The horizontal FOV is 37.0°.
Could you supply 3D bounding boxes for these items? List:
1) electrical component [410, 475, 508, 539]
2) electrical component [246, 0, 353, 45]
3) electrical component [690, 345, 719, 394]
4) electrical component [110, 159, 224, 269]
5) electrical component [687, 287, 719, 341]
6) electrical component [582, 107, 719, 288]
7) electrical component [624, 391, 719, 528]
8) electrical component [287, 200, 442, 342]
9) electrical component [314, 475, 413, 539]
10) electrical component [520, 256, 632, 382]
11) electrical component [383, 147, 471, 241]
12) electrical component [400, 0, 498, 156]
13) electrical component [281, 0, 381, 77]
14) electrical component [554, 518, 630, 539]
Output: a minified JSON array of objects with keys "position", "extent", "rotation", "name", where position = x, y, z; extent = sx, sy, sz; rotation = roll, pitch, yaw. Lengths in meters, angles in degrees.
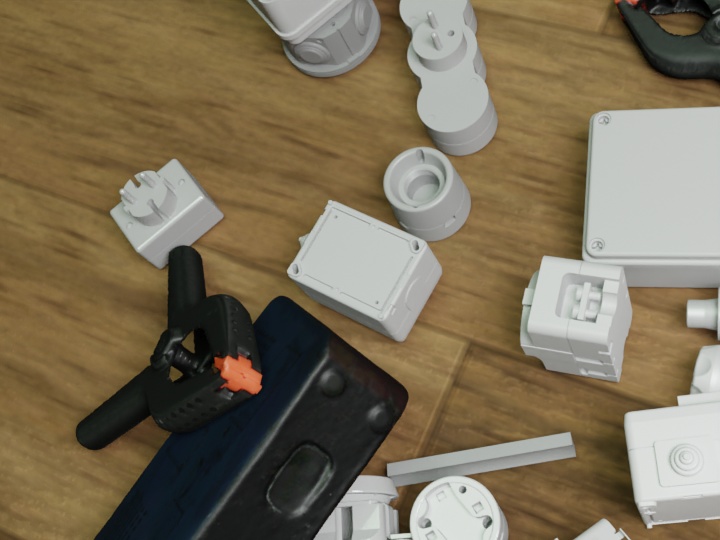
[{"position":[0.063,0.159,0.665],"extent":[0.055,0.047,0.055],"rotation":[-7,67,16],"name":"electrical component"},{"position":[-0.036,-0.232,0.792],"extent":[0.113,0.057,0.078],"rotation":[-39,62,0],"name":"electrical component"},{"position":[0.233,0.070,0.648],"extent":[0.062,0.043,0.043],"rotation":[11,73,21],"name":"electrical component"},{"position":[-0.153,-0.049,0.805],"extent":[0.066,0.076,0.047],"rotation":[-40,62,0],"name":"electrical component"},{"position":[0.235,0.028,0.664],"extent":[0.062,0.043,0.043],"rotation":[1,69,20],"name":"electrical component"},{"position":[0.204,-0.046,0.697],"extent":[0.109,0.056,0.108],"rotation":[1,69,19],"name":"electrical component"},{"position":[0.187,0.108,0.617],"extent":[0.062,0.096,0.061],"rotation":[-9,66,15],"name":"electrical component"},{"position":[0.000,0.000,0.743],"extent":[0.096,0.061,0.061],"rotation":[25,78,25],"name":"electrical component"},{"position":[-0.003,0.162,0.680],"extent":[0.078,0.058,0.057],"rotation":[-8,69,15],"name":"electrical component"},{"position":[0.134,0.031,0.670],"extent":[0.056,0.089,0.050],"rotation":[9,72,21],"name":"electrical component"},{"position":[0.046,-0.054,0.758],"extent":[0.055,0.047,0.055],"rotation":[-7,67,16],"name":"electrical component"},{"position":[0.060,-0.159,0.781],"extent":[0.052,0.073,0.138],"rotation":[-14,65,13],"name":"electrical component"},{"position":[-0.028,-0.196,0.838],"extent":[0.080,0.051,0.080],"rotation":[-7,67,16],"name":"electrical component"},{"position":[0.129,0.181,0.623],"extent":[0.064,0.081,0.042],"rotation":[-28,61,-20],"name":"electrical component"}]
